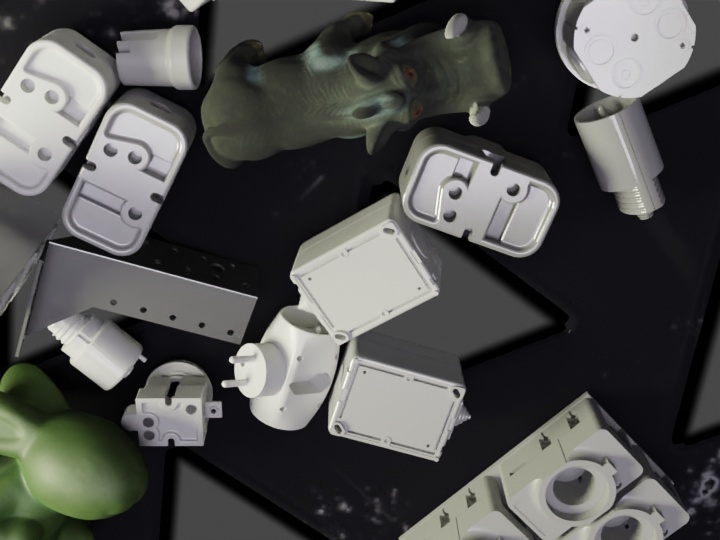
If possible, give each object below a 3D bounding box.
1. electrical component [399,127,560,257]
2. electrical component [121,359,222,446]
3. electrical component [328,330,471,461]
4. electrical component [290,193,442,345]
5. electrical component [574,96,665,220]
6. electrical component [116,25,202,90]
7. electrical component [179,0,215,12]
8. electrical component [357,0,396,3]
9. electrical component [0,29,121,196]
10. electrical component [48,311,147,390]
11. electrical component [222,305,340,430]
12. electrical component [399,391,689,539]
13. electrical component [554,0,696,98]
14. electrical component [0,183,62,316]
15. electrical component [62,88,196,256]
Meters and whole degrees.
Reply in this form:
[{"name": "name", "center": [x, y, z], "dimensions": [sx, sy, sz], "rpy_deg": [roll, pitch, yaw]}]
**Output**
[{"name": "electrical component", "center": [0.076, -0.053, 0.700], "dimensions": [0.095, 0.059, 0.053], "rpy_deg": [19, 110, -8]}, {"name": "electrical component", "center": [-0.129, 0.093, 0.755], "dimensions": [0.066, 0.055, 0.048], "rpy_deg": [0, 111, -1]}, {"name": "electrical component", "center": [0.031, 0.086, 0.752], "dimensions": [0.096, 0.061, 0.061], "rpy_deg": [16, 110, -7]}, {"name": "electrical component", "center": [0.000, 0.000, 0.722], "dimensions": [0.096, 0.061, 0.061], "rpy_deg": [-28, 109, 18]}, {"name": "electrical component", "center": [0.174, -0.070, 0.703], "dimensions": [0.043, 0.043, 0.081], "rpy_deg": [-23, 110, 8]}, {"name": "electrical component", "center": [-0.126, -0.133, 0.676], "dimensions": [0.046, 0.040, 0.040], "rpy_deg": [0, 111, 4]}, {"name": "electrical component", "center": [-0.109, -0.193, 0.652], "dimensions": [0.040, 0.040, 0.078], "rpy_deg": [-39, 107, 13]}, {"name": "electrical component", "center": [-0.013, -0.208, 0.644], "dimensions": [0.076, 0.047, 0.083], "rpy_deg": [3, 111, -2]}, {"name": "electrical component", "center": [-0.196, -0.101, 0.676], "dimensions": [0.054, 0.059, 0.095], "rpy_deg": [34, 107, -13]}, {"name": "electrical component", "center": [-0.187, 0.049, 0.745], "dimensions": [0.078, 0.040, 0.040], "rpy_deg": [42, 105, -16]}, {"name": "electrical component", "center": [-0.060, 0.068, 0.742], "dimensions": [0.079, 0.043, 0.077], "rpy_deg": [1, 117, -42]}, {"name": "electrical component", "center": [0.134, 0.194, 0.797], "dimensions": [0.186, 0.060, 0.105], "rpy_deg": [-41, 107, 14]}, {"name": "electrical component", "center": [0.165, -0.148, 0.669], "dimensions": [0.080, 0.051, 0.080], "rpy_deg": [0, 111, -1]}, {"name": "electrical component", "center": [-0.254, -0.008, 0.663], "dimensions": [0.089, 0.150, 0.061], "rpy_deg": [31, 107, -12]}, {"name": "electrical component", "center": [-0.147, -0.065, 0.691], "dimensions": [0.054, 0.059, 0.095], "rpy_deg": [26, 109, -11]}]
